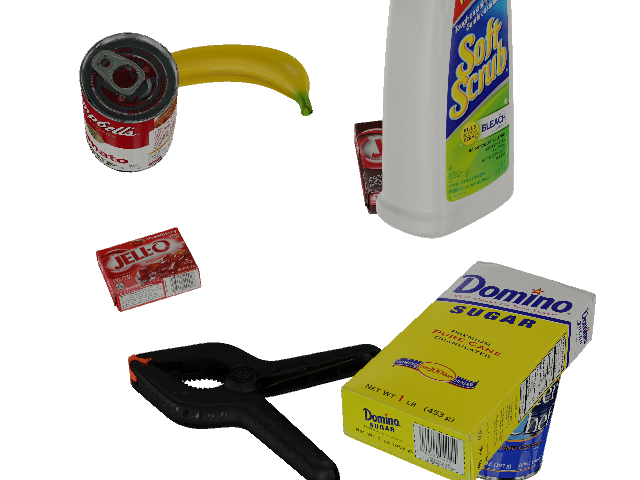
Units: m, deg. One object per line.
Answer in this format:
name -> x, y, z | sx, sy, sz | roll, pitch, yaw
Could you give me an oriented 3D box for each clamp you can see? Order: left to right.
clamp -> -0.055, 0.119, 0.880 | 0.210, 0.036, 0.164 | 13, 32, 19

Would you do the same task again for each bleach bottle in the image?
bleach bottle -> 0.081, -0.133, 0.700 | 0.102, 0.251, 0.068 | -26, 35, -33

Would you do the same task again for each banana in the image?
banana -> -0.091, -0.165, 1.048 | 0.198, 0.037, 0.069 | 9, 44, 20

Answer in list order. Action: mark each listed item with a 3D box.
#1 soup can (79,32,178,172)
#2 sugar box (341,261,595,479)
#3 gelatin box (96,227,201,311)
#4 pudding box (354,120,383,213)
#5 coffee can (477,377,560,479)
soup can -> -0.140, -0.098, 0.779 | 0.068, 0.068, 0.102 | 0, -17, -10
sugar box -> 0.101, 0.078, 0.695 | 0.093, 0.048, 0.175 | 17, 39, 31
gelatin box -> -0.174, 0.028, 1.076 | 0.089, 0.030, 0.073 | -17, 41, -16
pudding box -> 0.092, -0.074, 0.988 | 0.113, 0.090, 0.039 | -6, -40, -3
coffee can -> 0.169, 0.137, 0.993 | 0.103, 0.140, 0.103 | 6, 22, -3
